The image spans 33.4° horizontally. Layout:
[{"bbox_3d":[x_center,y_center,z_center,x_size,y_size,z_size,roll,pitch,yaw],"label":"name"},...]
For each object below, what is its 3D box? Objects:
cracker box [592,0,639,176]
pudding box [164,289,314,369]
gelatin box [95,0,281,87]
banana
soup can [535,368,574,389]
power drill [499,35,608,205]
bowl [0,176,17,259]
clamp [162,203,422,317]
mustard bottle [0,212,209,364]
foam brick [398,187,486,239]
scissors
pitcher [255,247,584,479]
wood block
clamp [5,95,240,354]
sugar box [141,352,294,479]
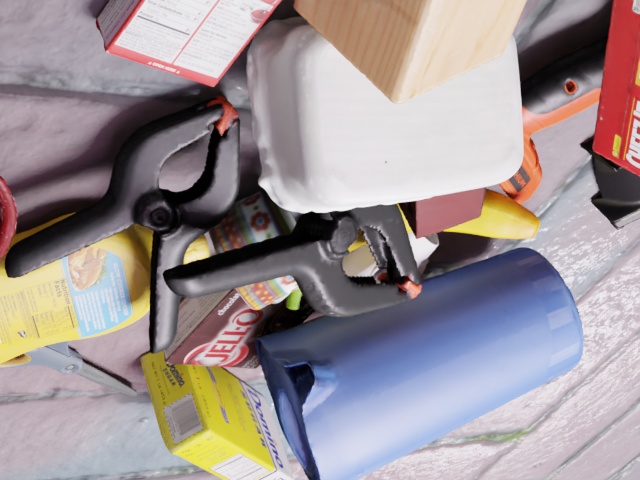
[{"bbox_3d":[0.253,-0.151,0.617,0.213,0.072,0.164,-38,144,-25],"label":"cracker box"},{"bbox_3d":[-0.062,0.059,0.847,0.089,0.039,0.114,8,137,-39],"label":"pudding box"},{"bbox_3d":[-0.066,-0.131,0.575,0.073,0.030,0.089,12,133,-40],"label":"gelatin box"},{"bbox_3d":[0.059,-0.009,0.789,0.198,0.069,0.037,-18,-175,14],"label":"banana"},{"bbox_3d":[0.182,0.076,0.966,0.068,0.102,0.068,-16,147,-11],"label":"soup can"},{"bbox_3d":[0.201,-0.102,0.762,0.188,0.057,0.184,-34,146,13],"label":"power drill"},{"bbox_3d":[-0.255,-0.022,0.593,0.162,0.055,0.162,-16,147,-11],"label":"bowl"},{"bbox_3d":[-0.005,0.001,0.694,0.209,0.036,0.164,44,72,-43],"label":"clamp"},{"bbox_3d":[-0.168,0.027,0.715,0.191,0.058,0.096,-15,132,-13],"label":"mustard bottle"},{"bbox_3d":[0.074,-0.050,0.737,0.051,0.078,0.053,-20,148,-8],"label":"foam brick"},{"bbox_3d":[-0.188,0.083,0.826,0.096,0.016,0.201,-39,145,23],"label":"scissors"},{"bbox_3d":[0.079,0.100,0.854,0.242,0.149,0.145,-21,108,-11],"label":"pitcher"},{"bbox_3d":[0.063,-0.179,0.508,0.090,0.091,0.206,-29,154,-31],"label":"wood block"},{"bbox_3d":[-0.099,-0.010,0.670,0.171,0.039,0.120,-45,123,6],"label":"clamp"},{"bbox_3d":[-0.085,0.159,0.930,0.048,0.093,0.176,-29,148,11],"label":"sugar box"}]
